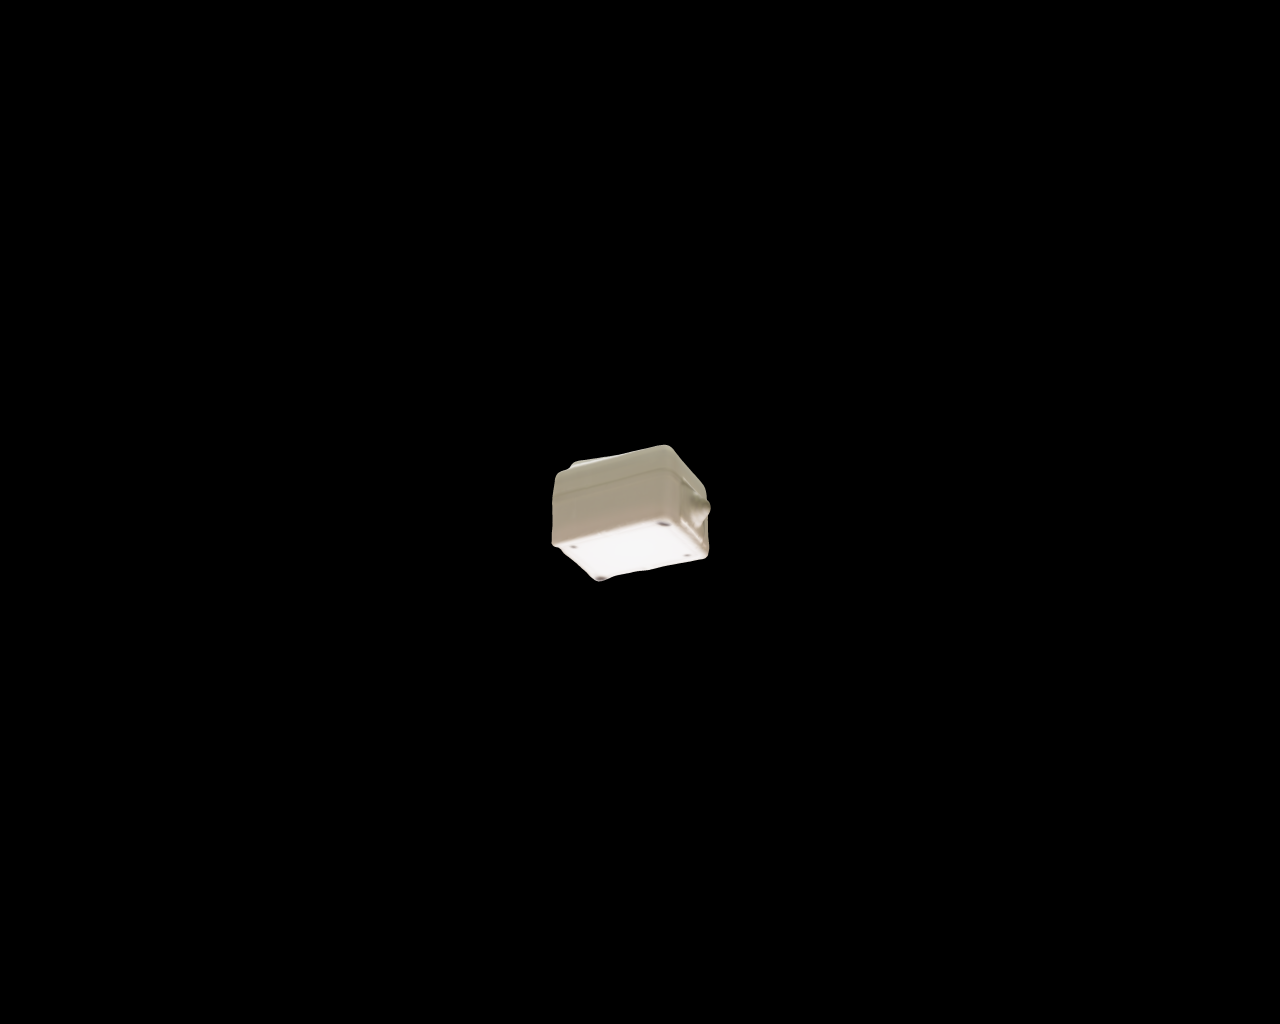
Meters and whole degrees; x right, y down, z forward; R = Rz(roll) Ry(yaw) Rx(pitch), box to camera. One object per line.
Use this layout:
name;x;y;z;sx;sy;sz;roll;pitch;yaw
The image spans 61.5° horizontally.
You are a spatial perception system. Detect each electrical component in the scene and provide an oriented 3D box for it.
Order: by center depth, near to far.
electrical component;0.001;-0.003;0.650;0.096;0.061;0.061;-13;-32;22
